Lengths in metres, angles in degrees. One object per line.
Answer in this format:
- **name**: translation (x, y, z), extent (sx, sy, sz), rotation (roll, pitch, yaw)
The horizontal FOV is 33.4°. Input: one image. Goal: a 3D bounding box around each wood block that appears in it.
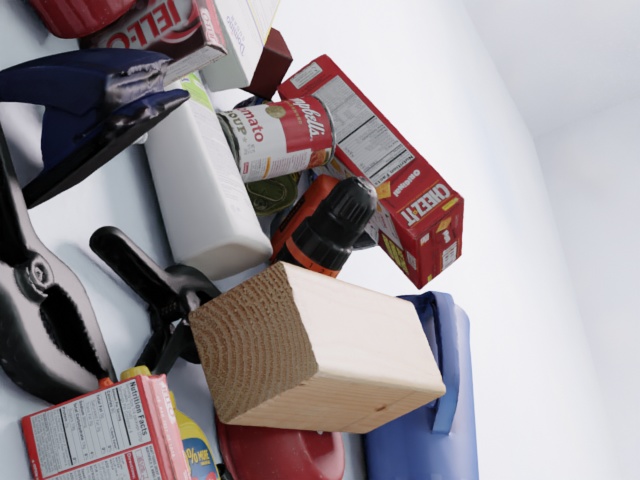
- **wood block**: translation (0.004, 0.091, 0.828), extent (0.205, 0.091, 0.090), rotation (21, 44, -57)

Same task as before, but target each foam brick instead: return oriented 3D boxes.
- **foam brick**: translation (-0.067, -0.185, 1.073), extent (0.051, 0.053, 0.078), rotation (19, 27, -25)

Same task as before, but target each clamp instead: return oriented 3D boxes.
- **clamp**: translation (-0.114, 0.045, 0.798), extent (0.171, 0.039, 0.120), rotation (-5, 80, -74)
- **clamp**: translation (-0.182, 0.016, 0.639), extent (0.210, 0.036, 0.164), rotation (59, 20, -32)

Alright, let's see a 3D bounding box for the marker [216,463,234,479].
- **marker**: translation (-0.052, 0.213, 0.814), extent (0.121, 0.020, 0.020), rotation (58, 21, -28)

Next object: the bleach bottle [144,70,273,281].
- **bleach bottle**: translation (-0.117, -0.096, 0.907), extent (0.102, 0.068, 0.251), rotation (35, 34, -70)

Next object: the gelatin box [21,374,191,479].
- **gelatin box**: translation (-0.121, 0.123, 0.609), extent (0.030, 0.089, 0.073), rotation (14, 57, -66)

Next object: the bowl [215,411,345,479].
- **bowl**: translation (-0.023, 0.167, 0.890), extent (0.162, 0.055, 0.162), rotation (55, 22, -36)

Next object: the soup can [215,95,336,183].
- **soup can**: translation (-0.046, -0.091, 0.976), extent (0.102, 0.069, 0.068), rotation (-14, 81, -27)

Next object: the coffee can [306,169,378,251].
- **coffee can**: translation (0.037, -0.072, 1.242), extent (0.102, 0.103, 0.140), rotation (39, 35, -56)

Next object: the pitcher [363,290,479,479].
- **pitcher**: translation (0.105, 0.180, 1.107), extent (0.149, 0.145, 0.243), rotation (48, 30, -44)

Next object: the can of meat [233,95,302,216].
- **can of meat**: translation (-0.058, -0.087, 1.068), extent (0.102, 0.057, 0.084), rotation (61, 18, -20)

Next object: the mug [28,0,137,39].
- **mug**: translation (-0.190, -0.210, 0.801), extent (0.081, 0.093, 0.117), rotation (60, -6, -37)

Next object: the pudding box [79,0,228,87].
- **pudding box**: translation (-0.136, -0.167, 0.845), extent (0.039, 0.114, 0.090), rotation (12, 58, -61)

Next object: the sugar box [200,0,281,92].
- **sugar box**: translation (-0.080, -0.225, 0.989), extent (0.176, 0.048, 0.093), rotation (-72, 149, -46)

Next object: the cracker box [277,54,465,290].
- **cracker box**: translation (0.055, -0.068, 1.087), extent (0.214, 0.072, 0.164), rotation (49, -8, 19)

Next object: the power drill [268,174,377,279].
- **power drill**: translation (-0.006, 0.001, 0.958), extent (0.057, 0.185, 0.187), rotation (36, 19, -5)

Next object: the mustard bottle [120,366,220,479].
- **mustard bottle**: translation (-0.094, 0.174, 0.680), extent (0.096, 0.058, 0.191), rotation (6, 64, -64)

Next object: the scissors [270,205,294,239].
- **scissors**: translation (-0.029, -0.031, 1.149), extent (0.096, 0.016, 0.201), rotation (54, 24, -39)
